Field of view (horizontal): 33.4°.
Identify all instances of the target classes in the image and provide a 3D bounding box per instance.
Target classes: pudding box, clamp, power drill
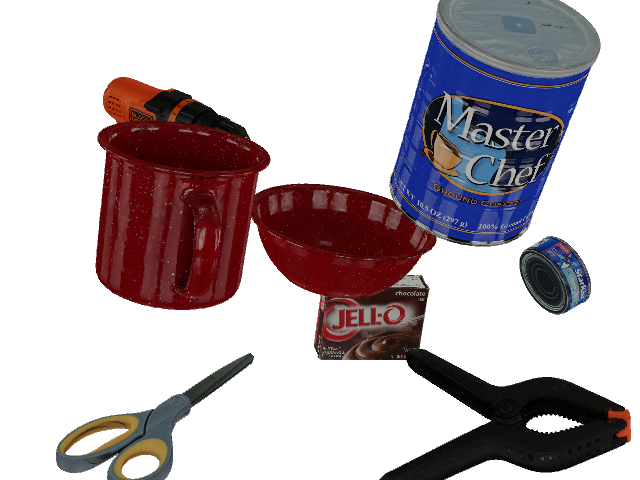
[{"bbox_3d":[0.054,0.081,1.144,0.113,0.090,0.039,0,27,-12],"label":"pudding box"},{"bbox_3d":[0.153,0.162,0.908,0.210,0.036,0.164,3,41,22],"label":"clamp"},{"bbox_3d":[-0.150,-0.065,1.115,0.185,0.188,0.057,26,36,30],"label":"power drill"}]

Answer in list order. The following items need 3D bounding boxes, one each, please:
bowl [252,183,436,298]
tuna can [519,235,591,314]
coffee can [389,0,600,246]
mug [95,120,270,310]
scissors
[{"bbox_3d":[0.015,0.005,0.909,0.162,0.055,0.162,8,22,-3],"label":"bowl"},{"bbox_3d":[0.266,0.040,1.216,0.033,0.086,0.086,-27,10,-20],"label":"tuna can"},{"bbox_3d":[0.110,-0.082,0.698,0.102,0.140,0.103,7,40,-7],"label":"coffee can"},{"bbox_3d":[-0.075,-0.009,0.575,0.093,0.081,0.117,1,22,-24],"label":"mug"},{"bbox_3d":[-0.109,0.144,0.843,0.201,0.016,0.096,-19,35,-35],"label":"scissors"}]
